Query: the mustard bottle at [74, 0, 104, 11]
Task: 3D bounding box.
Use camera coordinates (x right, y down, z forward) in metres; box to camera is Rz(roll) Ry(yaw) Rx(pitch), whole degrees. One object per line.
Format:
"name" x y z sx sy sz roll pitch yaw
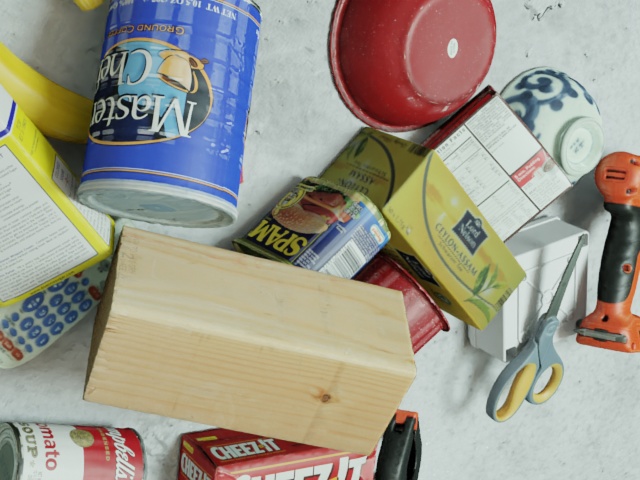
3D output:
"mustard bottle" -0.183 -0.227 0.648 0.096 0.058 0.191 -42 126 -23

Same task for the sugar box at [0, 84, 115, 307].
"sugar box" -0.219 -0.042 0.684 0.093 0.048 0.176 -26 123 11

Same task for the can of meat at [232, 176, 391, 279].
"can of meat" -0.005 0.001 0.828 0.084 0.102 0.057 -44 123 -15

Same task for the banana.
"banana" -0.205 -0.121 0.687 0.069 0.037 0.197 -43 126 -12

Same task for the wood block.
"wood block" -0.050 0.072 0.739 0.206 0.090 0.091 14 125 -15

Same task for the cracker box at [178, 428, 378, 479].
"cracker box" -0.042 0.266 0.922 0.163 0.072 0.214 -3 109 -34

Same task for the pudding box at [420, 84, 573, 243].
"pudding box" 0.147 -0.061 0.911 0.090 0.039 0.113 -41 106 11

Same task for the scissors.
"scissors" 0.218 0.085 0.985 0.096 0.016 0.202 9 115 -43

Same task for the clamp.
"clamp" 0.074 0.241 0.998 0.120 0.039 0.171 10 90 -76

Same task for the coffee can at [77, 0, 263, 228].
"coffee can" -0.096 -0.087 0.694 0.102 0.103 0.140 15 77 -37

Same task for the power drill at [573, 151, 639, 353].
"power drill" 0.301 0.012 1.026 0.184 0.057 0.187 6 91 -56

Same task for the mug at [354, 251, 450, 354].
"mug" 0.050 0.073 0.910 0.081 0.093 0.117 -42 162 -8

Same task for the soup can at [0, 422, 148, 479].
"soup can" -0.188 0.170 0.790 0.102 0.069 0.068 11 101 -36

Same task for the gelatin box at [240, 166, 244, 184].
"gelatin box" -0.100 -0.072 0.781 0.089 0.030 0.073 -11 113 -30

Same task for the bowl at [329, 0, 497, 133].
"bowl" 0.089 -0.160 0.859 0.161 0.055 0.162 -13 115 -30
